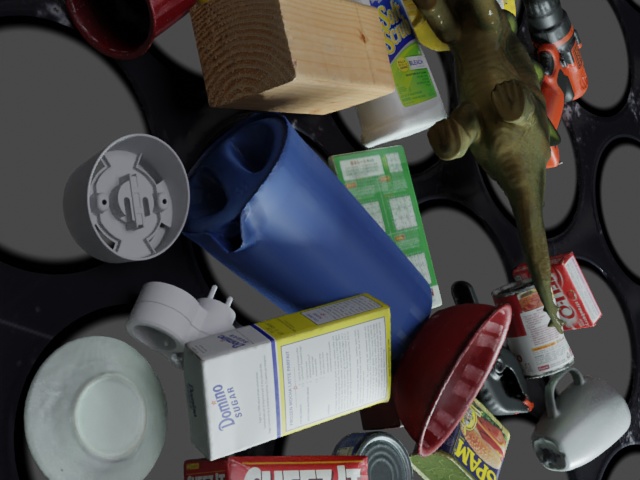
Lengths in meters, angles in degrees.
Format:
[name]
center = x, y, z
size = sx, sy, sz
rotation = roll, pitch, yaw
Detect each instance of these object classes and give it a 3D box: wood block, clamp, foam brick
[wood block]
center = -0.019, -0.171, 0.980
size = 0.205, 0.090, 0.091
rotation = -9, 85, -62
[clamp]
center = 0.174, 0.141, 1.156
size = 0.171, 0.039, 0.120
rotation = 53, 51, -20
[foam brick]
center = 0.081, 0.156, 1.054
size = 0.078, 0.053, 0.051
rotation = -2, 80, -45

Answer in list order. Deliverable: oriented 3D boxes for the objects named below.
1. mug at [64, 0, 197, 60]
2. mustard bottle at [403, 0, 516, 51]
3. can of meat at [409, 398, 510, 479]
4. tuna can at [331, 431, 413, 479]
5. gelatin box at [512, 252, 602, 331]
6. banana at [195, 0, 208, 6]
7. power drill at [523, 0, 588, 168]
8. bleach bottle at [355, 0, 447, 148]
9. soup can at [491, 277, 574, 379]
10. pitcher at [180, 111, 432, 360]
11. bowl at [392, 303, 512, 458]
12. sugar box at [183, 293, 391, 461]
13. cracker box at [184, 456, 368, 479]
[mug]
center = -0.166, -0.218, 0.906
size = 0.117, 0.093, 0.081
rotation = 31, 44, 10
[mustard bottle]
center = 0.149, -0.267, 1.229
size = 0.191, 0.058, 0.096
rotation = -16, 99, -45
[can of meat]
center = 0.145, 0.214, 1.097
size = 0.102, 0.058, 0.083
rotation = 46, 49, -26
[tuna can]
center = 0.050, 0.226, 1.018
size = 0.086, 0.034, 0.086
rotation = 14, 69, -41
[gelatin box]
center = 0.277, 0.063, 1.251
size = 0.030, 0.073, 0.089
rotation = -40, 107, -42
[banana]
center = -0.098, -0.252, 1.005
size = 0.069, 0.037, 0.198
rotation = -9, 85, -44
[power drill]
center = 0.272, -0.196, 1.302
size = 0.184, 0.057, 0.187
rotation = 54, 49, -41
[bleach bottle]
center = 0.051, -0.230, 1.125
size = 0.102, 0.068, 0.251
rotation = -21, 91, -47
[soup can]
center = 0.242, 0.098, 1.212
size = 0.068, 0.069, 0.102
rotation = -22, 95, -45
[pitcher]
center = -0.006, 0.001, 0.970
size = 0.242, 0.145, 0.149
rotation = 44, 73, -31
[bowl]
center = 0.113, 0.117, 0.984
size = 0.162, 0.055, 0.162
rotation = -47, 156, -30
[sugar box]
center = -0.024, 0.110, 0.884
size = 0.176, 0.048, 0.093
rotation = -12, 112, -26
[cracker box]
center = -0.028, 0.291, 0.900
size = 0.163, 0.072, 0.214
rotation = 10, 72, -42
